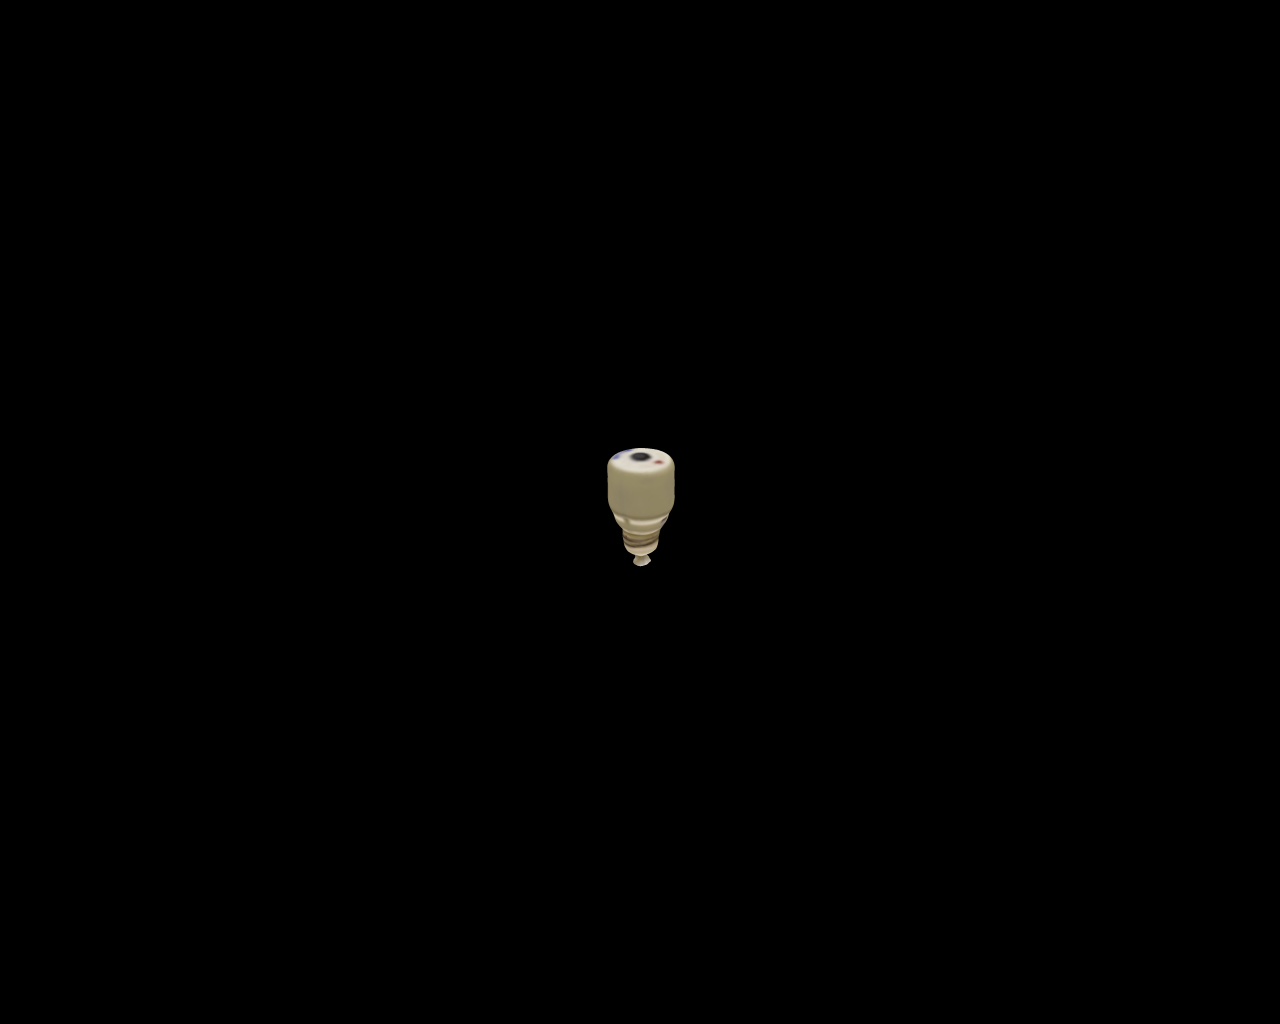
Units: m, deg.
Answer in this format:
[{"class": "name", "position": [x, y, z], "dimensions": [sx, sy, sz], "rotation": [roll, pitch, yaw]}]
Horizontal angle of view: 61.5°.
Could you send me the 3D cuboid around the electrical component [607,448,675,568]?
[{"class": "electrical component", "position": [0.001, -0.003, 0.650], "dimensions": [0.040, 0.078, 0.040], "rotation": [0, 27, 0]}]
